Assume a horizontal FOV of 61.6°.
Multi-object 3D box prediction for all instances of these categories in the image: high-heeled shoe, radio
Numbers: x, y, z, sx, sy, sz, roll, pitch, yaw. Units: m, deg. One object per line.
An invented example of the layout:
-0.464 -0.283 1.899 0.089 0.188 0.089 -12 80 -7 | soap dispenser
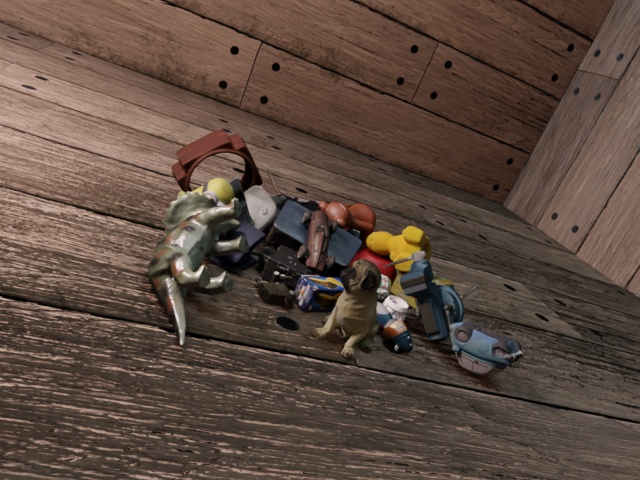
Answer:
-0.057 -0.092 1.744 0.145 0.086 0.248 -1 -14 29 | high-heeled shoe
-0.017 0.003 1.391 0.230 0.073 0.131 29 42 1 | radio

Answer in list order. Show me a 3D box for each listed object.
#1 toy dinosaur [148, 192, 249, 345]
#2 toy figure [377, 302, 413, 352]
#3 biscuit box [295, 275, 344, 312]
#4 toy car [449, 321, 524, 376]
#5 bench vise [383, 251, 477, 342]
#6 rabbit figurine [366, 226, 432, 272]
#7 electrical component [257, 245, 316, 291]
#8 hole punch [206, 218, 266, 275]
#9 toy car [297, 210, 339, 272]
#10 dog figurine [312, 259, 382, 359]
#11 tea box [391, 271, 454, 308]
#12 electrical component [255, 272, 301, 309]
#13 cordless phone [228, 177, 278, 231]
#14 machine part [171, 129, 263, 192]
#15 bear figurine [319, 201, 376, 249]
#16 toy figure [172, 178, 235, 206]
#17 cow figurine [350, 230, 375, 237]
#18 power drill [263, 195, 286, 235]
-0.256 0.032 1.029 0.192 0.131 0.405 -6 34 22 | toy dinosaur
0.148 0.189 1.196 0.064 0.057 0.155 -36 54 -23 | toy figure
0.037 0.124 1.227 0.202 0.062 0.059 5 27 -42 | biscuit box
0.363 0.250 1.202 0.162 0.102 0.109 24 14 37 | toy car
0.287 0.136 1.328 0.240 0.129 0.223 4 58 -54 | bench vise
0.219 0.013 1.500 0.173 0.121 0.162 11 8 28 | rabbit figurine
-0.079 0.065 1.260 0.134 0.058 0.115 25 17 3 | electrical component
-0.200 0.009 1.228 0.142 0.092 0.116 32 24 15 | hole punch
-0.003 -0.004 1.305 0.089 0.053 0.202 23 37 -13 | toy car
0.088 0.123 1.091 0.121 0.190 0.172 28 17 12 | dog figurine
0.284 0.131 1.488 0.098 0.068 0.169 35 24 35 | tea box
-0.088 0.106 1.153 0.078 0.045 0.102 14 20 -30 | electrical component
-0.185 -0.102 1.349 0.089 0.184 0.146 25 54 27 | cordless phone
-0.265 -0.167 1.401 0.201 0.200 0.087 -27 43 -6 | machine part
0.071 -0.044 1.518 0.120 0.131 0.196 41 31 28 | bear figurine
-0.277 -0.084 1.241 0.082 0.180 0.089 27 54 -44 | toy figure
0.094 -0.015 1.675 0.168 0.068 0.098 32 27 28 | cow figurine
-0.093 -0.052 1.548 0.232 0.086 0.207 7 32 -35 | power drill
